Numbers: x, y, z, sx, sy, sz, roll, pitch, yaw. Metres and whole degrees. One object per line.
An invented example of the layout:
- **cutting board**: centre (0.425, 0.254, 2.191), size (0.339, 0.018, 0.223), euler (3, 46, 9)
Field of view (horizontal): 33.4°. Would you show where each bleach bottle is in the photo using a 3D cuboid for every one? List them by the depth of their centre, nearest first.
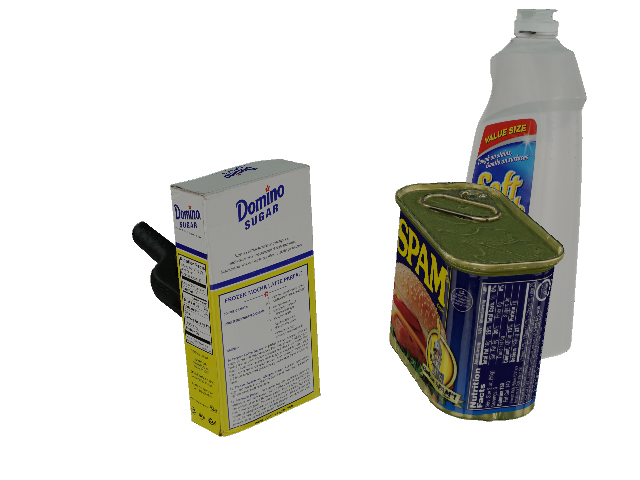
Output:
- **bleach bottle**: centre (0.146, -0.044, 0.793), size (0.067, 0.251, 0.103), euler (-8, 16, -34)

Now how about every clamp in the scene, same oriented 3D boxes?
- **clamp**: centre (-0.122, 0.023, 1.081), size (0.120, 0.039, 0.171), euler (-11, 34, -11)

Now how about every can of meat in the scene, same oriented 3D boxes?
- **can of meat**: centre (0.071, 0.028, 0.521), size (0.057, 0.084, 0.102), euler (-4, 24, -14)

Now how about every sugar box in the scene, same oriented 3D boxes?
- **sugar box**: centre (-0.050, 0.038, 0.736), size (0.093, 0.176, 0.048), euler (-18, 22, -39)
